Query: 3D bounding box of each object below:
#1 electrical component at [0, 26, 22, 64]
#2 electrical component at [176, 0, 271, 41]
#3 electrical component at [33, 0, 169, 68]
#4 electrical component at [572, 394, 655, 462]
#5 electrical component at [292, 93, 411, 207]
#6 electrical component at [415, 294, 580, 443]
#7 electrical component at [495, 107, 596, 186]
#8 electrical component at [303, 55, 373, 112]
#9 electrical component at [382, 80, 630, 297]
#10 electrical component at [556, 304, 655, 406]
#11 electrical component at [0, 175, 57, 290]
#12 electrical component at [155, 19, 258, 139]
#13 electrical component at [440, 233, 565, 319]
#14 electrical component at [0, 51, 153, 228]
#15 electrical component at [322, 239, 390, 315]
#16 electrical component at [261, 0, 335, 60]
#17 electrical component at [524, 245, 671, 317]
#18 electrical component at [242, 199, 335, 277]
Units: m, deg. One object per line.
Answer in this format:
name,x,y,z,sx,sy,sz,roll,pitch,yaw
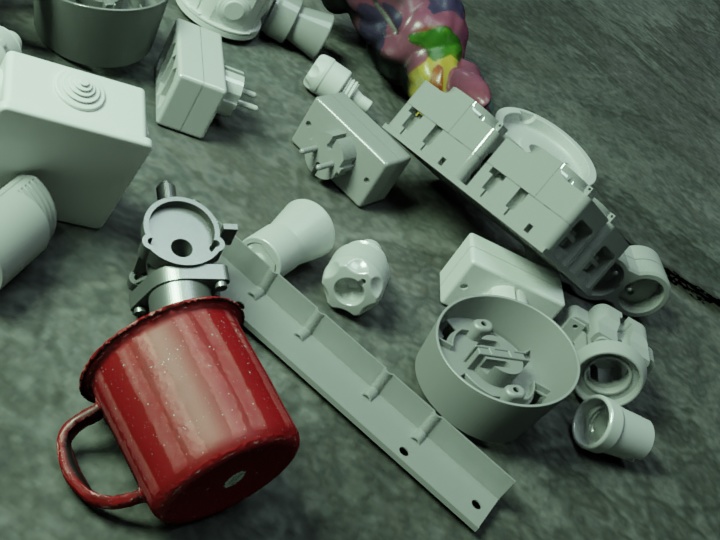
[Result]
electrical component,-0.246,-0.144,0.717,0.048,0.048,0.062,31,26,-6
electrical component,-0.118,-0.243,0.947,0.080,0.051,0.080,23,35,-17
electrical component,-0.195,-0.200,0.805,0.099,0.064,0.099,12,46,-13
electrical component,0.181,0.114,0.767,0.046,0.040,0.040,23,34,-27
electrical component,-0.018,-0.093,0.847,0.083,0.047,0.076,45,34,16
electrical component,0.090,0.065,0.725,0.099,0.064,0.099,23,35,-17
electrical component,0.154,-0.091,0.982,0.108,0.060,0.108,23,35,-17
electrical component,-0.017,-0.160,0.945,0.061,0.035,0.035,33,33,-6
electrical component,0.118,-0.070,0.853,0.186,0.060,0.105,43,6,35
electrical component,0.186,0.067,0.814,0.078,0.058,0.057,30,30,-8
electrical component,-0.198,-0.022,0.602,0.043,0.043,0.081,33,33,-3
electrical component,-0.113,-0.141,0.825,0.076,0.047,0.083,17,37,-25
electrical component,0.107,0.026,0.806,0.083,0.047,0.075,25,35,-15
electrical component,-0.181,-0.076,0.638,0.100,0.099,0.048,13,51,-30
electrical component,0.000,0.000,0.749,0.043,0.043,0.062,32,32,-4
electrical component,-0.057,-0.224,0.982,0.055,0.045,0.045,25,34,-14
electrical component,0.203,-0.016,0.938,0.138,0.052,0.073,22,35,-19
electrical component,-0.052,-0.017,0.728,0.044,0.044,0.065,41,38,9
